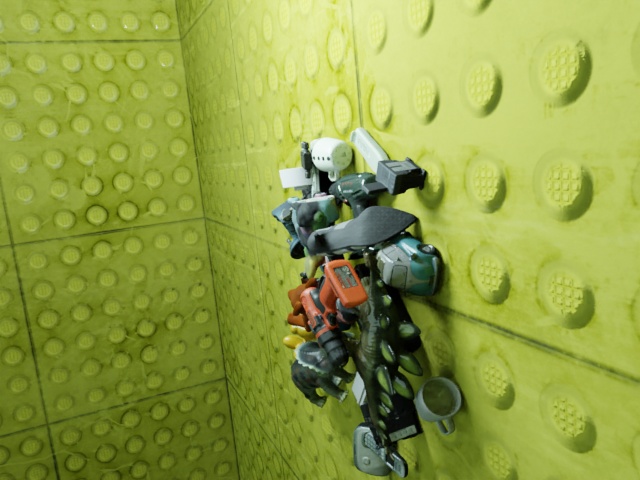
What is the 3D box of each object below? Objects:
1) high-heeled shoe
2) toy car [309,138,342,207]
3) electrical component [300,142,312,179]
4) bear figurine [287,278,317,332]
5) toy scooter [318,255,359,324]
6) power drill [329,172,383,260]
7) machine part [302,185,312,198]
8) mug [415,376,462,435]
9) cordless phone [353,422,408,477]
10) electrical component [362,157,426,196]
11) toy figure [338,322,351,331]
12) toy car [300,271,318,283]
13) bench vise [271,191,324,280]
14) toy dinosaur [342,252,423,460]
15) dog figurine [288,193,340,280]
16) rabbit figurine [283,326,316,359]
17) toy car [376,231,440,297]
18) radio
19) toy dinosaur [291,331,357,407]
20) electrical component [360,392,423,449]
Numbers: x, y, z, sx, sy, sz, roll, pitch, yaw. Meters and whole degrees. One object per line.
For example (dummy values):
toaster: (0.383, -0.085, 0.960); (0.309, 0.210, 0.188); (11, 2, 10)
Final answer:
high-heeled shoe: (0.090, -0.010, 1.186); (0.145, 0.249, 0.086); (51, -147, -74)
toy car: (0.014, -0.167, 1.421); (0.056, 0.073, 0.201); (20, 117, 60)
electrical component: (-0.036, -0.206, 1.385); (0.063, 0.021, 0.093); (-130, 33, -74)
bear figurine: (-0.042, 0.165, 1.399); (0.132, 0.120, 0.195); (17, 163, 31)
toy scooter: (0.041, 0.122, 1.284); (0.135, 0.075, 0.184); (123, 135, -60)
power drill: (0.092, -0.058, 1.291); (0.232, 0.086, 0.207); (159, 108, -67)
machine part: (-0.012, -0.140, 1.541); (0.139, 0.039, 0.084); (-6, 99, 66)
mug: (0.241, 0.342, 1.098); (0.107, 0.081, 0.109); (102, 145, -63)
cordless phone: (0.165, 0.554, 1.352); (0.184, 0.089, 0.146); (28, 124, 56)
electrical component: (0.143, -0.126, 1.076); (0.075, 0.119, 0.047); (-125, 33, -50)
toy figure: (0.056, 0.172, 1.483); (0.064, 0.058, 0.154); (-4, 94, 42)
toy car: (0.000, 0.141, 1.604); (0.202, 0.053, 0.089); (6, 115, 63)
bench vise: (-0.035, 0.003, 1.512); (0.241, 0.129, 0.223); (53, 165, 25)
toy dinosaur: (0.120, 0.241, 1.121); (0.199, 0.105, 0.470); (36, 136, 54)
dog figurine: (-0.003, -0.004, 1.342); (0.192, 0.108, 0.219); (-143, 40, -73)
rabbit figurine: (-0.022, 0.298, 1.630); (0.122, 0.162, 0.173); (43, 157, 37)
toy car: (0.169, 0.048, 1.107); (0.162, 0.103, 0.109); (47, 139, 50)
radio: (0.140, 0.175, 1.261); (0.131, 0.073, 0.230); (114, 141, -52)
toy dinosaur: (-0.018, 0.382, 1.551); (0.192, 0.131, 0.404); (40, 143, -1)
electrical component: (0.162, 0.402, 1.247); (0.058, 0.115, 0.134); (-51, 52, 55)
